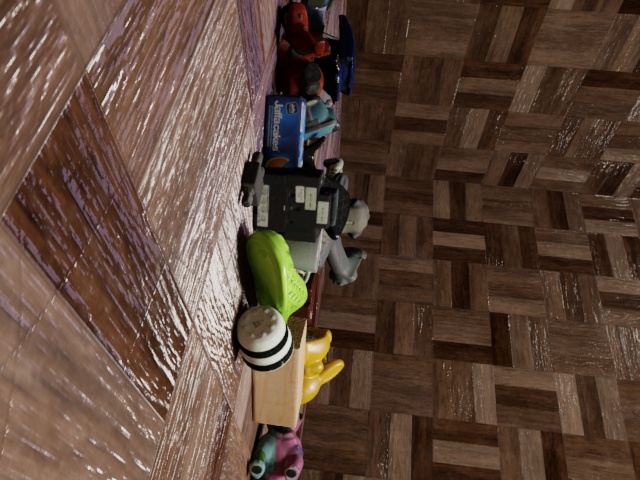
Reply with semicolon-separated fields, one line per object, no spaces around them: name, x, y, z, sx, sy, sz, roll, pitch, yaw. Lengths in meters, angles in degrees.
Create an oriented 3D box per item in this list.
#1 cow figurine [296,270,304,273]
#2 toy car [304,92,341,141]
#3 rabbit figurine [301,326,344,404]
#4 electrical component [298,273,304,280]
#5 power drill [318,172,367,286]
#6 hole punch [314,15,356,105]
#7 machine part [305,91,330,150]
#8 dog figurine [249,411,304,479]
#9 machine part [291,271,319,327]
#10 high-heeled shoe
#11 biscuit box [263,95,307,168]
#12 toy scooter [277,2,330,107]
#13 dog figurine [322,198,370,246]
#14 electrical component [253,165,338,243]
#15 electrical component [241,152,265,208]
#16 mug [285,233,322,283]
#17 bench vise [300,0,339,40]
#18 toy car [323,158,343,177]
cow figurine;-0.051;0.044;1.233;0.167;0.068;0.098;-39;134;-61
toy car;-0.024;-0.251;1.071;0.162;0.109;0.102;-106;180;-77
rabbit figurine;-0.033;0.291;1.244;0.162;0.122;0.173;-1;97;-45
electrical component;-0.072;0.104;1.051;0.119;0.075;0.047;-85;179;-69
power drill;0.041;-0.009;1.224;0.232;0.086;0.207;-64;150;-27
hole punch;0.032;-0.337;1.001;0.116;0.092;0.142;55;-15;19
machine part;-0.019;-0.293;1.230;0.079;0.079;0.243;87;10;-65
dog figurine;-0.087;0.459;1.164;0.219;0.109;0.191;-81;175;-71
machine part;-0.053;0.174;1.367;0.201;0.087;0.201;-77;173;-66
high-heeled shoe;-0.024;-0.085;1.005;0.145;0.086;0.249;-37;-133;41
biscuit box;-0.062;-0.143;0.917;0.059;0.063;0.202;-67;162;-76
toy scooter;-0.024;-0.302;0.918;0.135;0.075;0.183;-131;-150;-49
dog figurine;-0.002;-0.005;1.072;0.121;0.191;0.172;-43;140;-84
electrical component;-0.038;-0.058;0.870;0.058;0.134;0.114;-75;172;-66
electrical component;-0.098;-0.080;0.785;0.063;0.021;0.094;90;6;-59
mug;-0.054;0.023;0.959;0.081;0.107;0.109;41;58;-85
bench vise;0.005;-0.503;1.013;0.223;0.129;0.240;91;10;-78
toy car;0.029;-0.139;1.320;0.202;0.056;0.073;-81;175;-58
